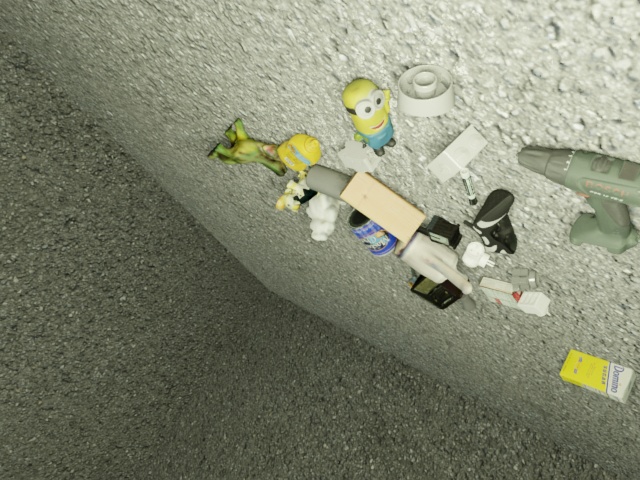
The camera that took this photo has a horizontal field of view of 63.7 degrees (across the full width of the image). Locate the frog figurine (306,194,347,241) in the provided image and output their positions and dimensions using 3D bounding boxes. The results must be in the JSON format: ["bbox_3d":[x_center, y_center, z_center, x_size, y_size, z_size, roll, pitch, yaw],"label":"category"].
[{"bbox_3d":[0.005,-0.081,1.602,0.138,0.161,0.120,14,152,49],"label":"frog figurine"}]

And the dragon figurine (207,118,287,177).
[{"bbox_3d":[-0.223,-0.262,1.662,0.241,0.123,0.408,31,167,-16],"label":"dragon figurine"}]

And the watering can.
[{"bbox_3d":[0.308,0.055,1.400,0.225,0.103,0.348,33,-173,4],"label":"watering can"}]
